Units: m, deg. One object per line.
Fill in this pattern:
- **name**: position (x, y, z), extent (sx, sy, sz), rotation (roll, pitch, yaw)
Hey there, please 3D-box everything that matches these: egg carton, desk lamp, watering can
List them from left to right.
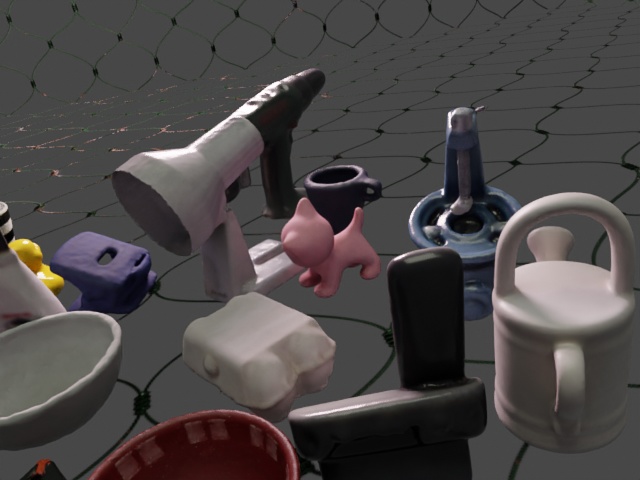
- **desk lamp**: position (-0.123, -0.030, 0.693), extent (0.117, 0.214, 0.204), rotation (14, 34, 40)
- **egg carton**: position (-0.063, 0.109, 0.552), extent (0.149, 0.069, 0.107), rotation (17, 36, 43)
- **watering can**: position (0.181, 0.051, 0.439), extent (0.101, 0.194, 0.172), rotation (-11, 25, -3)

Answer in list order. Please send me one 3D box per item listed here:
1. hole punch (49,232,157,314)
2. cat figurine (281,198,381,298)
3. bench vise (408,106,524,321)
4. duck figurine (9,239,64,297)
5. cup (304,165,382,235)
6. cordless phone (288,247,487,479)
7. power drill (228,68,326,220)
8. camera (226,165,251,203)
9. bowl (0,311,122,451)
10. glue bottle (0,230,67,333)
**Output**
- **hole punch**: position (-0.279, 0.039, 0.749), extent (0.101, 0.091, 0.108), rotation (-6, 26, 9)
- **cat figurine**: position (0.006, 0.002, 0.692), extent (0.128, 0.118, 0.067), rotation (-23, 28, -25)
- **bench vise**: position (0.147, -0.049, 0.630), extent (0.121, 0.220, 0.207), rotation (-11, 25, -3)
- **duck figurine**: position (-0.406, 0.043, 0.792), extent (0.077, 0.086, 0.104), rotation (-12, 25, -4)
- **cup**: position (0.040, -0.049, 0.813), extent (0.117, 0.095, 0.092), rotation (8, 31, 33)
- **cordless phone**: position (0.044, 0.091, 0.415), extent (0.147, 0.185, 0.094), rotation (-11, 26, -3)
- **power drill**: position (-0.059, -0.150, 0.927), extent (0.075, 0.209, 0.230), rotation (13, 33, 39)
- **camera**: position (-0.199, -0.121, 1.041), extent (0.143, 0.101, 0.136), rotation (-13, 26, -7)
- **bowl**: position (-0.263, 0.143, 0.547), extent (0.167, 0.075, 0.167), rotation (-8, 25, 4)
- **glue bottle**: position (-0.322, 0.064, 0.617), extent (0.078, 0.173, 0.037), rotation (-8, 26, 4)
